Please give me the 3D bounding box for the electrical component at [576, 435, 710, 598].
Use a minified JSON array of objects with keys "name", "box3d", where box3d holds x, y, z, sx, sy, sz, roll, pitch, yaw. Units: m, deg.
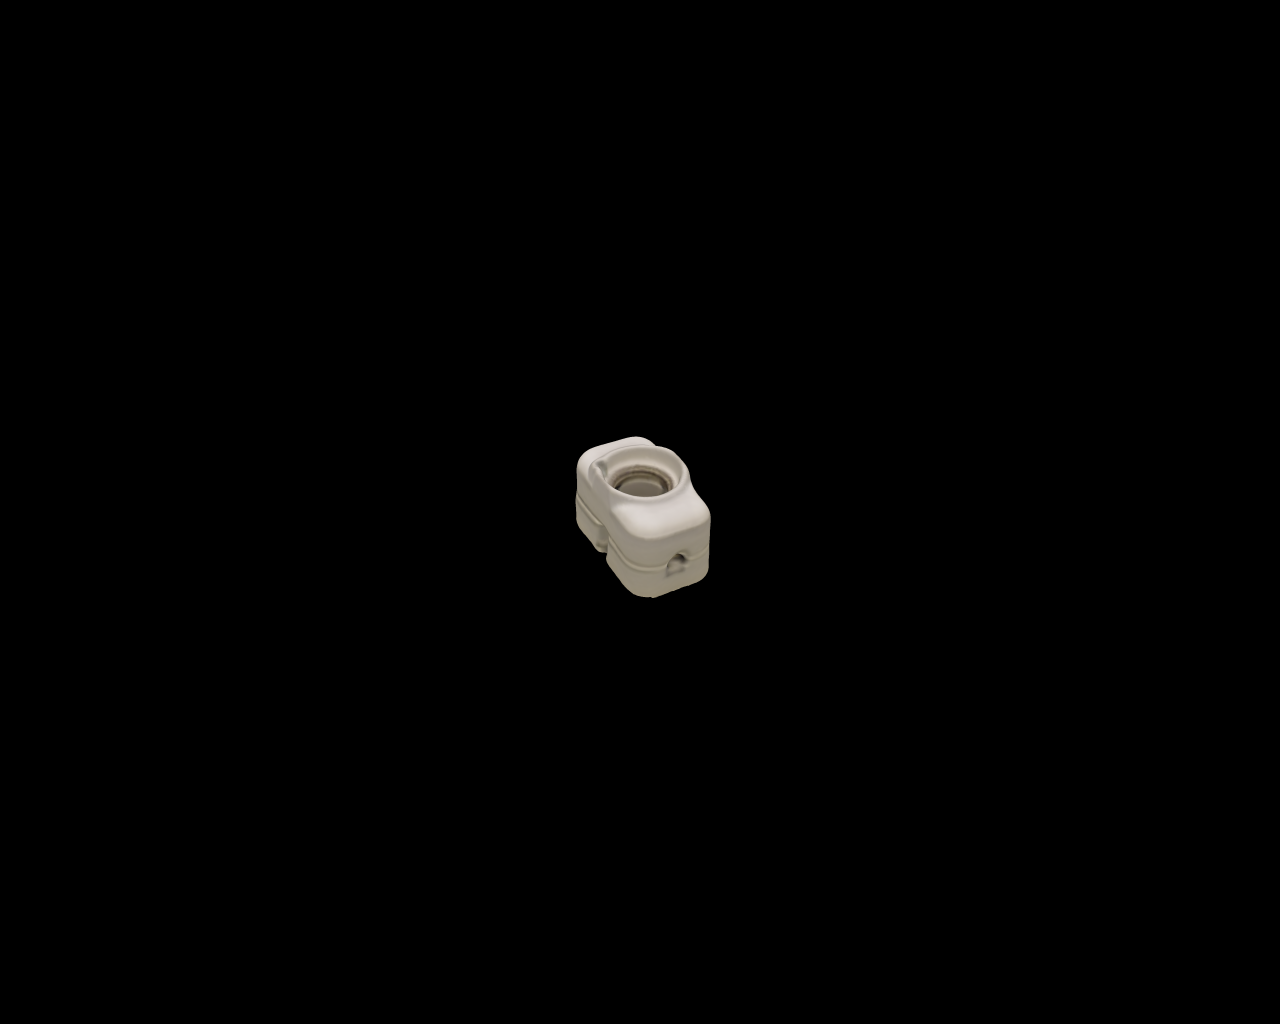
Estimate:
[{"name":"electrical component","box3d":[0.001,-0.003,0.650,0.054,0.059,0.095,-17,41,-21]}]
